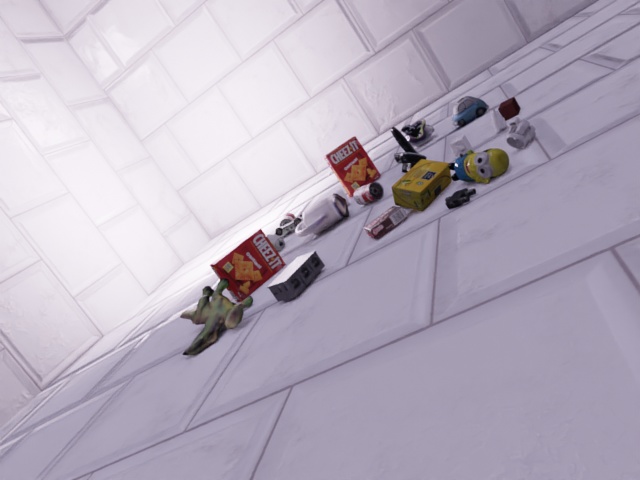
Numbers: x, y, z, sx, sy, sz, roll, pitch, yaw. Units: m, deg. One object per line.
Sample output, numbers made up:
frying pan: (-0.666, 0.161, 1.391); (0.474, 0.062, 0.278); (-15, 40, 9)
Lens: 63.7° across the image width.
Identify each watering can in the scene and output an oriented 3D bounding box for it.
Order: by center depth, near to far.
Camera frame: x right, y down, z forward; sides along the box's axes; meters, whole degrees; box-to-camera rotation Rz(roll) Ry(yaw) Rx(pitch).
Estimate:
watering can: (0.006, -0.101, 2.003); (0.223, 0.103, 0.352); (-31, 12, 11)

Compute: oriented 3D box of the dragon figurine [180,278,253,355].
dragon figurine: (-0.354, 0.254, 1.586); (0.405, 0.121, 0.248); (-28, 20, 34)

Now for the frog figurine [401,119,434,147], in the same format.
frog figurine: (0.463, -0.477, 2.365); (0.136, 0.125, 0.158); (-39, -27, 19)
